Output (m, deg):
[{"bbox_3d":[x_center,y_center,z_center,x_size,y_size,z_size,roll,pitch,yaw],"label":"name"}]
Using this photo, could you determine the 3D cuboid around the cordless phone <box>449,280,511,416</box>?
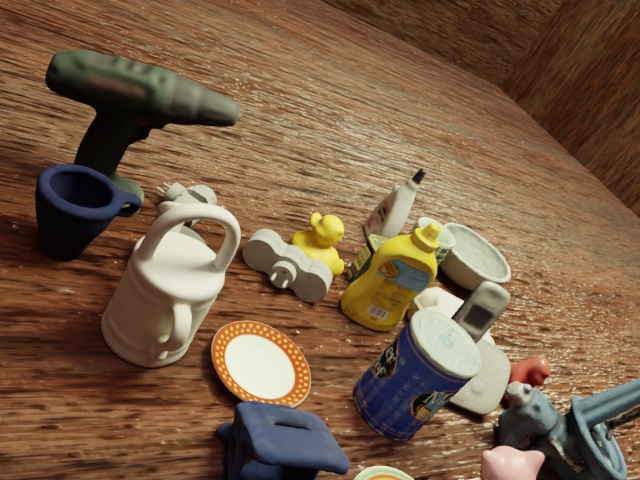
[{"bbox_3d":[0.230,0.152,0.820,0.148,0.185,0.094,27,30,-12],"label":"cordless phone"}]

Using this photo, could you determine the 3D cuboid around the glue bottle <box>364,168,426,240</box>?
[{"bbox_3d":[0.142,-0.064,1.057,0.037,0.173,0.078,16,34,-28],"label":"glue bottle"}]

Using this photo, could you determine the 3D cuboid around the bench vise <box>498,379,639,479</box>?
[{"bbox_3d":[0.364,0.250,0.777,0.208,0.219,0.121,22,32,-20],"label":"bench vise"}]

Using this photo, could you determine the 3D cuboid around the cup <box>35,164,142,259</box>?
[{"bbox_3d":[-0.276,-0.025,0.668,0.118,0.095,0.091,4,41,-41],"label":"cup"}]

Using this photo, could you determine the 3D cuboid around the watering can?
[{"bbox_3d":[-0.156,0.031,0.606,0.101,0.194,0.172,-5,47,-47],"label":"watering can"}]

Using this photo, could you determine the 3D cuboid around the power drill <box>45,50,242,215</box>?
[{"bbox_3d":[-0.245,-0.138,0.748,0.230,0.208,0.075,22,32,-20],"label":"power drill"}]

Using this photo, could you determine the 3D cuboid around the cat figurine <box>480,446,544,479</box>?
[{"bbox_3d":[0.231,0.300,0.676,0.127,0.117,0.067,42,31,13],"label":"cat figurine"}]

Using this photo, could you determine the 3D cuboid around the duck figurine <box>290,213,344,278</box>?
[{"bbox_3d":[0.008,0.003,0.916,0.078,0.086,0.104,-6,48,-48],"label":"duck figurine"}]

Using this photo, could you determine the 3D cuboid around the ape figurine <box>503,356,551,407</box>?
[{"bbox_3d":[0.328,0.222,0.911,0.078,0.092,0.076,5,40,-40],"label":"ape figurine"}]

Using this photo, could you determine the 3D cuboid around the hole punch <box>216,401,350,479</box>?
[{"bbox_3d":[-0.038,0.205,0.575,0.109,0.091,0.101,18,34,-26],"label":"hole punch"}]

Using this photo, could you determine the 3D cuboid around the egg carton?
[{"bbox_3d":[0.213,0.143,0.933,0.150,0.069,0.107,27,31,-12],"label":"egg carton"}]

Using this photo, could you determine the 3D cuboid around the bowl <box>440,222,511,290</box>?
[{"bbox_3d":[0.292,0.046,1.145,0.168,0.074,0.167,25,31,-16],"label":"bowl"}]
